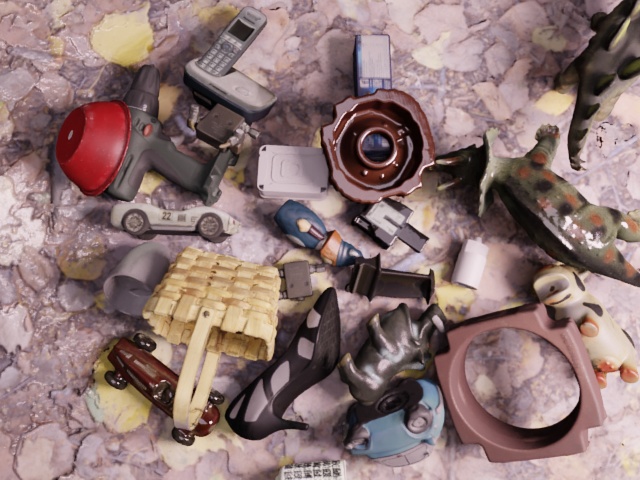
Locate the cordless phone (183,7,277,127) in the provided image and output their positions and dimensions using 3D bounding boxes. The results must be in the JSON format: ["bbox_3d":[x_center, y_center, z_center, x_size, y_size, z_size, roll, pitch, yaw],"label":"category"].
[{"bbox_3d":[-0.120,-0.287,0.888,0.147,0.088,0.184,32,79,5],"label":"cordless phone"}]

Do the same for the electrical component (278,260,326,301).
[{"bbox_3d":[-0.035,0.066,0.861,0.094,0.021,0.063,-9,82,-2],"label":"electrical component"}]

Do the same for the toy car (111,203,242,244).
[{"bbox_3d":[-0.225,-0.028,0.849,0.202,0.073,0.056,2,82,0],"label":"toy car"}]

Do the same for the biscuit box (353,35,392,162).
[{"bbox_3d":[0.088,-0.232,0.887,0.059,0.063,0.202,-1,82,-1],"label":"biscuit box"}]

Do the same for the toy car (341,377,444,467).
[{"bbox_3d":[0.117,0.280,0.791,0.162,0.109,0.102,-27,100,5],"label":"toy car"}]

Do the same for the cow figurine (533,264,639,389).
[{"bbox_3d":[0.400,0.114,0.815,0.195,0.085,0.127,48,40,-6],"label":"cow figurine"}]

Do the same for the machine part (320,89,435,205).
[{"bbox_3d":[0.085,-0.139,0.816,0.179,0.056,0.179,0,91,-4],"label":"machine part"}]

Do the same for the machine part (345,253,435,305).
[{"bbox_3d":[0.114,0.064,0.842,0.139,0.039,0.084,10,123,-7],"label":"machine part"}]

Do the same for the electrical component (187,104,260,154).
[{"bbox_3d":[-0.152,-0.170,0.815,0.102,0.045,0.078,35,65,8],"label":"electrical component"}]

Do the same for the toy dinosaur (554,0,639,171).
[{"bbox_3d":[0.449,-0.277,0.820,0.105,0.198,0.471,24,76,6],"label":"toy dinosaur"}]

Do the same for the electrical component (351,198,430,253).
[{"bbox_3d":[0.117,-0.024,0.862,0.119,0.047,0.075,32,83,4],"label":"electrical component"}]

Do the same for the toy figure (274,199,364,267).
[{"bbox_3d":[-0.001,-0.004,0.853,0.154,0.064,0.057,37,120,1],"label":"toy figure"}]

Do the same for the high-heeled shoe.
[{"bbox_3d":[-0.056,0.186,0.834,0.145,0.086,0.249,2,62,28],"label":"high-heeled shoe"}]

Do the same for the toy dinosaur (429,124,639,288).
[{"bbox_3d":[0.345,-0.037,0.788,0.192,0.131,0.405,-32,68,-33],"label":"toy dinosaur"}]

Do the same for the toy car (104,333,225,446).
[{"bbox_3d":[-0.241,0.226,0.823,0.202,0.053,0.089,38,86,4],"label":"toy car"}]

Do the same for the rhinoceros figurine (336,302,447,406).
[{"bbox_3d":[0.111,0.163,0.812,0.190,0.073,0.112,-43,77,-15],"label":"rhinoceros figurine"}]

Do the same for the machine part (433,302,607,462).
[{"bbox_3d":[0.281,0.201,0.769,0.201,0.087,0.201,-21,82,28],"label":"machine part"}]

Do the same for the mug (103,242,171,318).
[{"bbox_3d":[-0.268,0.061,0.828,0.081,0.109,0.107,6,38,8],"label":"mug"}]

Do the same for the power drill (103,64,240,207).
[{"bbox_3d":[-0.240,-0.156,0.868,0.207,0.086,0.232,22,81,-1],"label":"power drill"}]
